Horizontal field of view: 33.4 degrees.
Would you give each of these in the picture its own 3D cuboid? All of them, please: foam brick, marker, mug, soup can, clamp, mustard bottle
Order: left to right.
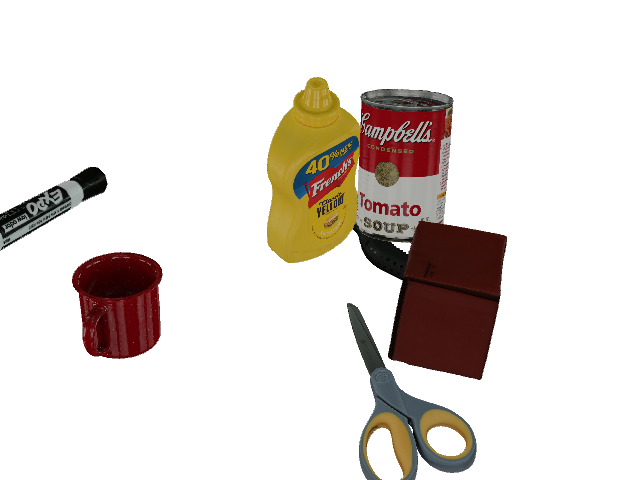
[{"bbox_3d":[-0.170,-0.019,0.651,0.020,0.020,0.121,0,22,28],"label":"marker"},{"bbox_3d":[-0.215,0.077,1.118,0.093,0.081,0.117,9,32,13],"label":"mug"},{"bbox_3d":[-0.005,-0.070,0.983,0.096,0.192,0.058,-30,54,-26],"label":"mustard bottle"},{"bbox_3d":[0.063,-0.020,1.225,0.164,0.210,0.036,-13,-38,-25],"label":"clamp"},{"bbox_3d":[0.061,-0.057,0.796,0.068,0.102,0.068,2,19,-1],"label":"soup can"},{"bbox_3d":[0.070,0.030,0.585,0.053,0.051,0.078,12,26,8],"label":"foam brick"}]

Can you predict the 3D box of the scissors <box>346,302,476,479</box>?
[{"bbox_3d":[0.068,0.116,0.837,0.096,0.016,0.201,-2,39,4],"label":"scissors"}]
